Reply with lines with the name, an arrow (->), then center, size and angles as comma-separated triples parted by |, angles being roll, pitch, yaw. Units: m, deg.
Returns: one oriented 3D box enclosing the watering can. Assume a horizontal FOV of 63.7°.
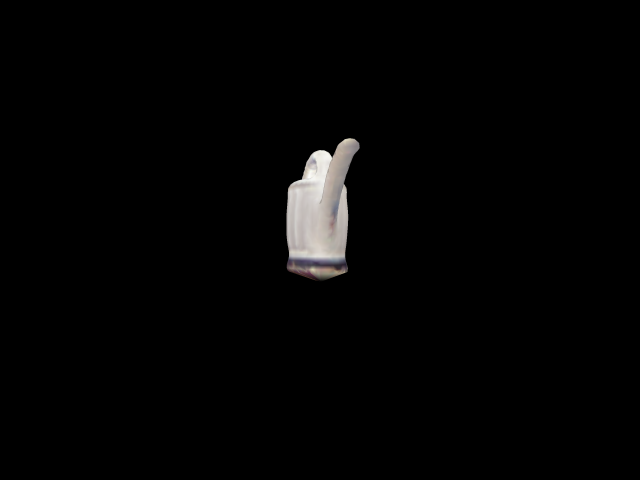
watering can -> 0.003, -0.043, 0.850 | 0.104, 0.225, 0.347 | 1, -2, -11
